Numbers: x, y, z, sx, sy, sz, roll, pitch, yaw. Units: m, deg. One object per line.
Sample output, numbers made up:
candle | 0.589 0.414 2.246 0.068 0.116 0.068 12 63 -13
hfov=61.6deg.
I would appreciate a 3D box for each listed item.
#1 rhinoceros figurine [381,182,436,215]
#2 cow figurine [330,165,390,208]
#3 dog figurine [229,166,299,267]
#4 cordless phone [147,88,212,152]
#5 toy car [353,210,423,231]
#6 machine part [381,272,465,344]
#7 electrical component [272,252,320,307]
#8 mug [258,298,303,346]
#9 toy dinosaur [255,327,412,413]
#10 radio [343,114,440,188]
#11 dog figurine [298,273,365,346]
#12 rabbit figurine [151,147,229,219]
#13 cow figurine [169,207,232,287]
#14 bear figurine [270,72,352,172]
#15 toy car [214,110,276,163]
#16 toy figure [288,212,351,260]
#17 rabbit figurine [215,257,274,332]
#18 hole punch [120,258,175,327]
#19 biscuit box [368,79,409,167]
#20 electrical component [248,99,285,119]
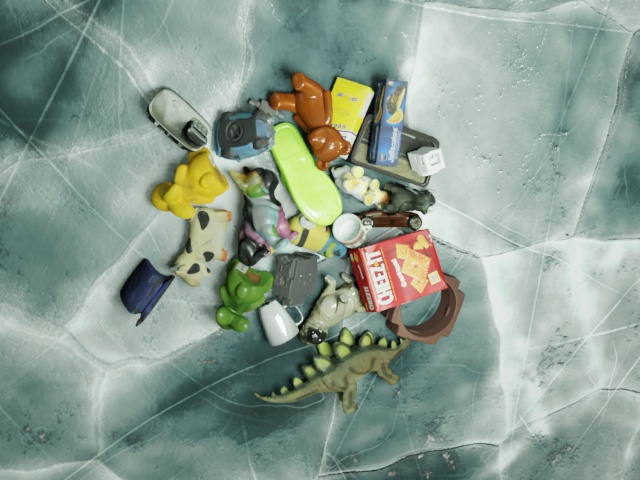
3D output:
rhinoceros figurine | 0.233 -0.105 1.370 0.190 0.112 0.073 -5 105 -55
cow figurine | 0.100 -0.132 1.367 0.167 0.098 0.068 31 85 -40
dog figurine | -0.157 -0.066 1.280 0.191 0.108 0.219 -30 90 28
cordless phone | -0.301 -0.249 1.150 0.089 0.184 0.146 -46 112 1
toy car | 0.169 -0.053 1.400 0.202 0.089 0.053 0 103 -17
machine part | 0.284 0.176 1.493 0.201 0.087 0.201 17 98 -21
electrical component | -0.060 0.099 1.350 0.115 0.058 0.134 -5 107 -53
mug | -0.103 0.200 1.376 0.109 0.081 0.107 -30 101 -6
toy dinosaur | 0.058 0.355 1.456 0.471 0.105 0.198 -26 102 -21
radio | 0.185 -0.229 1.372 0.229 0.073 0.131 15 97 -21
dog figurine | 0.044 0.195 1.427 0.172 0.121 0.190 11 122 -32
rabbit figurine | -0.303 -0.109 1.215 0.173 0.162 0.121 -21 122 6
cow figurine | -0.284 0.017 1.271 0.127 0.086 0.194 7 98 -20
bear figurine | -0.018 -0.267 1.243 0.132 0.120 0.196 3 67 -47
toy car | -0.160 -0.239 1.238 0.162 0.103 0.109 -6 86 27
toy figure | -0.002 -0.002 1.361 0.180 0.082 0.089 30 90 -24
rabbit figurine | -0.196 0.158 1.303 0.121 0.159 0.170 24 114 -13
hole punch | -0.404 0.113 1.242 0.092 0.116 0.142 39 88 -14
biscuit box | 0.162 -0.277 1.284 0.059 0.063 0.202 3 99 -17
electrical component | -0.132 -0.297 1.280 0.094 0.021 0.063 18 96 -22
